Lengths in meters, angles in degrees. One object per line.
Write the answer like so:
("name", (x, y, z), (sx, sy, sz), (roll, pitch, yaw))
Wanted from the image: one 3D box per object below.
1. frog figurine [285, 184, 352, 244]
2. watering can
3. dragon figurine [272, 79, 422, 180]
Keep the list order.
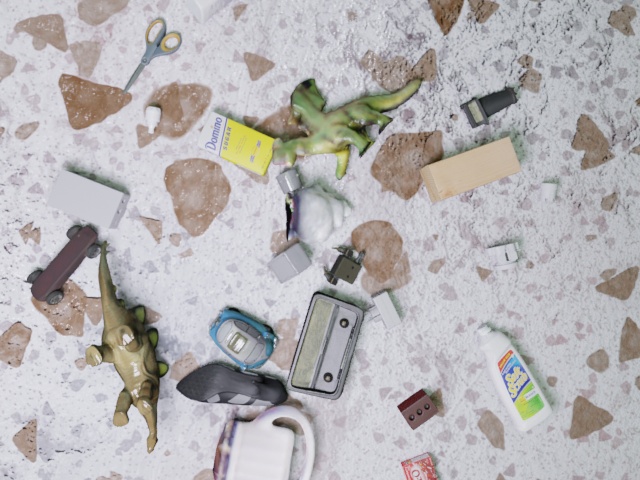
("frog figurine", (0.004, -0.060, 1.193), (0.159, 0.140, 0.120), (-2, -26, -14))
("watering can", (-0.135, 0.542, 1.170), (0.224, 0.348, 0.104), (11, 0, -2))
("dragon figurine", (0.040, -0.304, 1.231), (0.243, 0.415, 0.120), (38, -18, 5))
